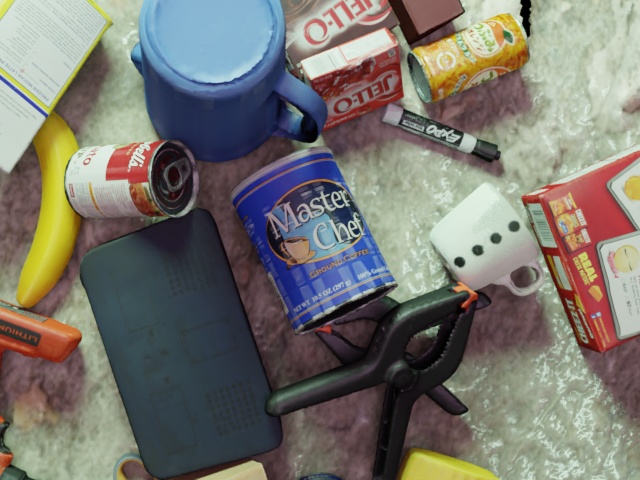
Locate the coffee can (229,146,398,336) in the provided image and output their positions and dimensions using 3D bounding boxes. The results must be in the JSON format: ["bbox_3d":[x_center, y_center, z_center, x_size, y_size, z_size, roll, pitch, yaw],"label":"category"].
[{"bbox_3d":[-0.006,0.001,0.958,0.102,0.103,0.140,-25,80,-6],"label":"coffee can"}]

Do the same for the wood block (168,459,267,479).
[{"bbox_3d":[-0.144,0.273,0.937,0.205,0.091,0.090,-20,95,-27],"label":"wood block"}]

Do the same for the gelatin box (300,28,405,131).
[{"bbox_3d":[0.032,-0.148,0.988,0.089,0.073,0.030,-22,55,-6],"label":"gelatin box"}]

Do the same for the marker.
[{"bbox_3d":[0.118,-0.102,1.027,0.121,0.020,0.020,20,89,-7],"label":"marker"}]

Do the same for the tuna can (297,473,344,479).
[{"bbox_3d":[0.001,0.267,1.014,0.086,0.034,0.086,0,91,-7],"label":"tuna can"}]

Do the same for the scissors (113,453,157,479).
[{"bbox_3d":[-0.163,0.301,1.005,0.096,0.016,0.202,-19,93,-4],"label":"scissors"}]

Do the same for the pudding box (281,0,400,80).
[{"bbox_3d":[0.005,-0.214,1.001,0.113,0.039,0.090,-30,96,-5],"label":"pudding box"}]

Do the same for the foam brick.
[{"bbox_3d":[0.094,-0.233,1.004,0.051,0.053,0.078,-27,95,-6],"label":"foam brick"}]

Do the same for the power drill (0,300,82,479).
[{"bbox_3d":[-0.285,0.158,0.966,0.184,0.057,0.187,22,89,-7],"label":"power drill"}]

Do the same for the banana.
[{"bbox_3d":[-0.249,-0.037,0.979,0.070,0.037,0.198,-3,90,18],"label":"banana"}]

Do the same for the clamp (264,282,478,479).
[{"bbox_3d":[0.072,0.129,0.976,0.210,0.036,0.164,-43,120,-2],"label":"clamp"}]

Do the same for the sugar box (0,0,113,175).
[{"bbox_3d":[-0.266,-0.153,0.929,0.093,0.048,0.176,43,70,-33],"label":"sugar box"}]

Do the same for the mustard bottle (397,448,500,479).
[{"bbox_3d":[0.100,0.302,1.015,0.096,0.058,0.191,19,90,-11],"label":"mustard bottle"}]

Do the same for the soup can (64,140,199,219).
[{"bbox_3d":[-0.168,-0.052,0.947,0.102,0.068,0.068,-1,92,31],"label":"soup can"}]

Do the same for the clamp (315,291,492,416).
[{"bbox_3d":[0.076,0.105,1.018,0.171,0.039,0.120,3,87,-1],"label":"clamp"}]

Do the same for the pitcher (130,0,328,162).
[{"bbox_3d":[-0.078,-0.143,0.888,0.149,0.243,0.145,-19,88,-6],"label":"pitcher"}]

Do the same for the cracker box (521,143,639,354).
[{"bbox_3d":[0.322,-0.010,1.028,0.213,0.072,0.164,-24,95,-7],"label":"cracker box"}]
